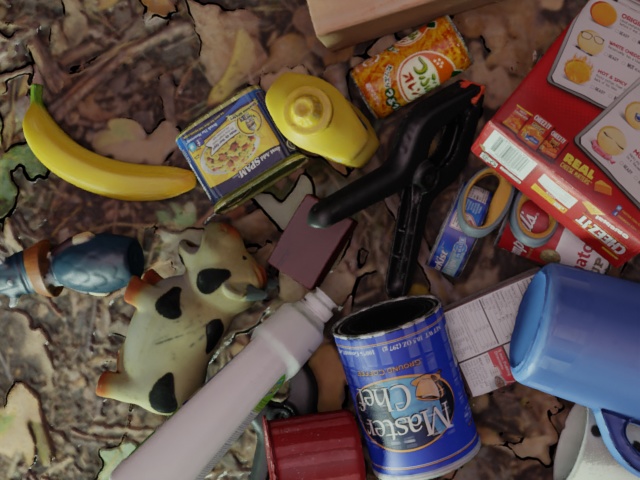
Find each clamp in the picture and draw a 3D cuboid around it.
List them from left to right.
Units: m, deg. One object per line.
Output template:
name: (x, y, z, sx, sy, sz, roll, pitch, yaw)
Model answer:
clamp: (-0.023, 0.170, 1.024, 0.120, 0.039, 0.171, -10, 94, -2)
clamp: (0.078, -0.060, 0.960, 0.036, 0.164, 0.210, 28, 88, 40)

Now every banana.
banana: (-0.218, -0.080, 1.043, 0.198, 0.037, 0.070, 30, 96, 6)

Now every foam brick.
foam brick: (-0.007, 0.001, 1.008, 0.053, 0.051, 0.078, 33, 96, 7)

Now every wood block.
wood block: (0.090, -0.249, 0.965, 0.206, 0.090, 0.090, -15, 89, 9)

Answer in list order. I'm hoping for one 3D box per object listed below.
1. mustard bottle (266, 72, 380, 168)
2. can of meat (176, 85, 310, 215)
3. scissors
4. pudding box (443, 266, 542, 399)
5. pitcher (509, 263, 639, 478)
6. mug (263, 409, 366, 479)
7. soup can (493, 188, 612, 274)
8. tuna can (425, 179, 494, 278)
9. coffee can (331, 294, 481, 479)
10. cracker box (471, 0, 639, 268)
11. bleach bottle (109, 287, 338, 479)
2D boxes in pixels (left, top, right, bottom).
mustard bottle: (0.000, -0.106, 0.932, 0.096, 0.191, 0.058, 40, 96, 5)
can of meat: (-0.075, -0.086, 1.013, 0.102, 0.057, 0.084, -32, 85, 7)
scissors: (0.192, -0.074, 0.948, 0.096, 0.016, 0.201, 32, 67, 9)
pudding box: (0.173, 0.086, 0.991, 0.113, 0.039, 0.090, -24, 87, 6)
pitcher: (0.288, 0.113, 0.905, 0.243, 0.149, 0.145, 17, 122, -1)
mug: (-0.003, 0.210, 0.963, 0.081, 0.093, 0.117, -8, 92, -6)
soup can: (0.216, -0.007, 0.965, 0.102, 0.068, 0.068, 22, 95, 8)
tuna can: (0.127, -0.010, 0.970, 0.034, 0.086, 0.086, 24, 95, 5)
coffee can: (0.078, 0.132, 0.962, 0.103, 0.102, 0.140, -15, 100, 8)
cracker box: (0.257, -0.109, 0.916, 0.164, 0.072, 0.213, 39, 69, 5)
bleach bottle: (-0.079, 0.144, 0.970, 0.068, 0.102, 0.251, 43, 85, 6)
